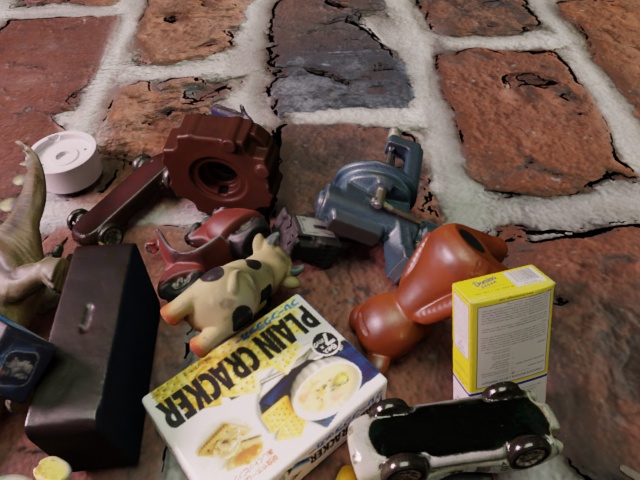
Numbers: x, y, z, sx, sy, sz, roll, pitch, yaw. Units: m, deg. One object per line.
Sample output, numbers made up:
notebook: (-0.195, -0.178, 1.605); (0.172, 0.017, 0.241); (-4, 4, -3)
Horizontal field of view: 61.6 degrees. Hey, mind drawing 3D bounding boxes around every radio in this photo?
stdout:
radio: (-0.238, 0.126, 0.598); (0.073, 0.131, 0.230); (-4, 48, -1)

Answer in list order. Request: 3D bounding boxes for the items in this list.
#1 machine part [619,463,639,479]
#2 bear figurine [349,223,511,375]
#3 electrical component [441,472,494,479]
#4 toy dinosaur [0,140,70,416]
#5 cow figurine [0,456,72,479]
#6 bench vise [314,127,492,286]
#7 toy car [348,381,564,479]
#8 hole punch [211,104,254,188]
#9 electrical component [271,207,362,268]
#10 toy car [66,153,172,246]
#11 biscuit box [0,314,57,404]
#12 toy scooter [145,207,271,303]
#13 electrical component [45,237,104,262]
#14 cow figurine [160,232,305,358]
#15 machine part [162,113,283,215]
machine part: (0.248, 0.305, 0.454); (0.079, 0.079, 0.243); (24, 52, 22)
bear figurine: (0.132, 0.079, 0.631); (0.132, 0.195, 0.120); (21, 28, -26)
electrical component: (0.112, 0.259, 0.515); (0.115, 0.058, 0.134); (-1, 47, 4)
toy dinosaur: (-0.386, 0.062, 0.655); (0.199, 0.105, 0.471); (0, 58, 5)
cow figurine: (-0.322, 0.251, 0.500); (0.167, 0.098, 0.068); (7, 37, -9)
bench vise: (0.113, -0.062, 0.757); (0.224, 0.128, 0.240); (14, 56, 2)
toy car: (0.127, 0.185, 0.508); (0.202, 0.056, 0.074); (-6, 40, -6)
hole punch: (-0.151, -0.141, 0.845); (0.116, 0.142, 0.092); (24, 50, 39)
electrical component: (-0.002, -0.002, 0.758); (0.119, 0.047, 0.075); (6, 42, -35)
toy car: (-0.292, -0.061, 0.824); (0.089, 0.053, 0.202); (17, 54, 31)
biscuit box: (-0.351, 0.092, 0.528); (0.203, 0.059, 0.063); (15, 70, 31)
toy scooter: (-0.165, 0.008, 0.744); (0.135, 0.075, 0.184); (27, 54, 34)
electrical component: (-0.333, 0.039, 0.739); (0.102, 0.045, 0.078); (7, 47, 9)
cow figurine: (-0.092, 0.055, 0.641); (0.127, 0.195, 0.085); (-37, 89, 9)
machine part: (-0.141, -0.102, 0.781); (0.179, 0.179, 0.056); (7, 51, 8)
